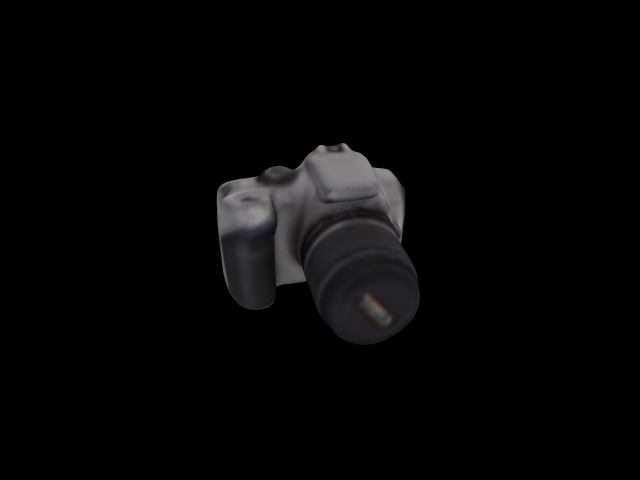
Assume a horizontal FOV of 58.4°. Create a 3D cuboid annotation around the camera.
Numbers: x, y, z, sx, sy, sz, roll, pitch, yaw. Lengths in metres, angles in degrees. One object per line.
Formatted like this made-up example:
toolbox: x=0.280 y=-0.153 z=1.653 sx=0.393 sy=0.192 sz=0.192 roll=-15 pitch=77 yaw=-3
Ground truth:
camera: x=0.004 y=0.001 z=0.400 sx=0.143 sy=0.101 sz=0.136 roll=-8 pitch=35 yaw=-11
